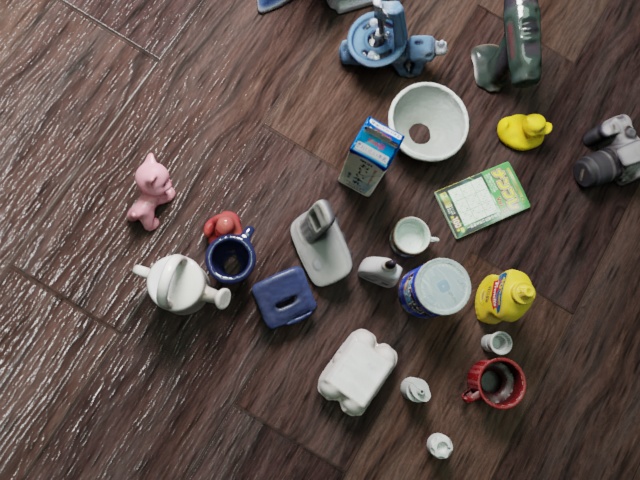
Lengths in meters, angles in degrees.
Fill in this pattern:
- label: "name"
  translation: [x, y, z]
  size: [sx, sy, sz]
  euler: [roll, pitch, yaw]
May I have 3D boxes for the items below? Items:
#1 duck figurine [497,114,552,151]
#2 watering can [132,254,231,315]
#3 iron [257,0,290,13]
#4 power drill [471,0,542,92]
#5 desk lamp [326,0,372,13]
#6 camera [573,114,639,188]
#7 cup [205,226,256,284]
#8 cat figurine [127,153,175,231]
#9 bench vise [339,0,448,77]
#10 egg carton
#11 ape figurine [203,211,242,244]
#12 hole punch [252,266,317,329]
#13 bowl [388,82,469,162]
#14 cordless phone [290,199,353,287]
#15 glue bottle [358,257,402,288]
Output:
- label: "duck figurine"
  translation: [0.429, -0.234, 1.191]
  size: [0.104, 0.086, 0.077]
  euler: [10, 79, -4]
- label: "watering can"
  translation: [-0.245, 0.078, 1.014]
  size: [0.173, 0.194, 0.101]
  euler: [-3, 80, -6]
- label: "iron"
  translation: [-0.055, -0.603, 1.180]
  size: [0.118, 0.141, 0.258]
  euler: [30, 79, 1]
- label: "power drill"
  translation: [0.378, -0.401, 1.153]
  size: [0.075, 0.208, 0.230]
  euler: [-7, 81, -6]
- label: "desk lamp"
  translation: [0.049, -0.561, 1.146]
  size: [0.203, 0.213, 0.118]
  euler: [-19, 82, -8]
- label: "camera"
  translation: [0.599, -0.176, 1.190]
  size: [0.137, 0.100, 0.143]
  euler: [-21, 83, -9]
- label: "cup"
  translation: [-0.159, 0.030, 1.082]
  size: [0.091, 0.095, 0.118]
  euler: [30, 79, 1]
- label: "cat figurine"
  translation: [-0.321, -0.092, 1.076]
  size: [0.067, 0.117, 0.128]
  euler: [24, 79, -1]
- label: "bench vise"
  translation: [0.150, -0.412, 1.126]
  size: [0.207, 0.219, 0.121]
  euler: [-13, 81, -7]
- label: "egg carton"
  translation: [0.070, 0.248, 1.079]
  size: [0.107, 0.069, 0.150]
  euler: [35, 79, 1]
- label: "ape figurine"
  translation: [-0.181, -0.023, 1.090]
  size: [0.078, 0.092, 0.076]
  euler: [32, 79, 1]
- label: "hole punch"
  translation: [-0.064, 0.110, 1.079]
  size: [0.109, 0.091, 0.101]
  euler: [-24, 83, -9]
- label: "bowl"
  translation: [0.215, -0.232, 1.175]
  size: [0.167, 0.074, 0.167]
  euler: [1, 80, -5]
- label: "cordless phone"
  translation: [0.010, 0.004, 1.057]
  size: [0.094, 0.185, 0.147]
  euler: [-26, 83, -9]
- label: "glue bottle"
  translation: [0.119, 0.055, 1.065]
  size: [0.078, 0.173, 0.037]
  euler: [24, 79, -1]
